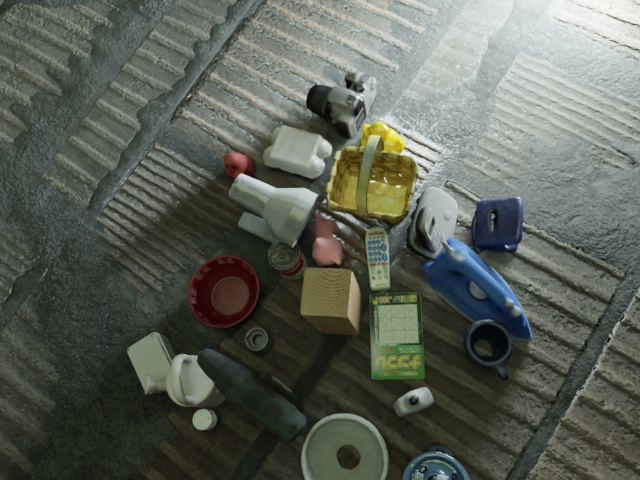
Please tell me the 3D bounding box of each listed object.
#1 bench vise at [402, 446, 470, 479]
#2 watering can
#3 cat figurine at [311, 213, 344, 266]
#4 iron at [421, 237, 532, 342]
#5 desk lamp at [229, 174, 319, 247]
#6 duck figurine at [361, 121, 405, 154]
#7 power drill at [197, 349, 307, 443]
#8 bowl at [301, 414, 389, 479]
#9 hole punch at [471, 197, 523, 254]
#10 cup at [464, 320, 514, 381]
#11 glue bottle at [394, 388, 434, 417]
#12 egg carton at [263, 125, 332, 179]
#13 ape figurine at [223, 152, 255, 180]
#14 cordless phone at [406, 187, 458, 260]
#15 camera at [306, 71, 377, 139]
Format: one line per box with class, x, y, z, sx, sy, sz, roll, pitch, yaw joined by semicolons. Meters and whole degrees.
bench vise;0.206;0.466;0.983;0.121;0.220;0.207;-7;71;7
watering can;-0.258;0.282;1.130;0.173;0.194;0.101;-28;70;0
cat figurine;0.011;0.004;1.217;0.067;0.118;0.128;-14;71;5
iron;0.323;0.097;1.124;0.119;0.141;0.257;-45;71;-6
desk lamp;-0.097;-0.058;1.203;0.203;0.214;0.118;23;77;16
duck figurine;0.139;-0.232;1.289;0.104;0.086;0.077;20;76;15
power drill;-0.119;0.296;1.095;0.229;0.209;0.076;34;80;18
bowl;0.050;0.421;1.099;0.167;0.075;0.167;-3;72;8
hole punch;0.366;-0.031;1.185;0.101;0.091;0.109;4;73;11
cup;0.328;0.218;1.109;0.091;0.095;0.117;-24;70;1
glue bottle;0.174;0.302;1.065;0.078;0.173;0.037;-26;70;1
egg carton;-0.051;-0.201;1.319;0.150;0.069;0.107;17;76;14
ape figurine;-0.194;-0.174;1.321;0.076;0.092;0.078;-11;71;6
cordless phone;0.228;-0.048;1.163;0.094;0.185;0.148;13;75;13
camera;0.045;-0.331;1.329;0.136;0.101;0.143;24;77;16
